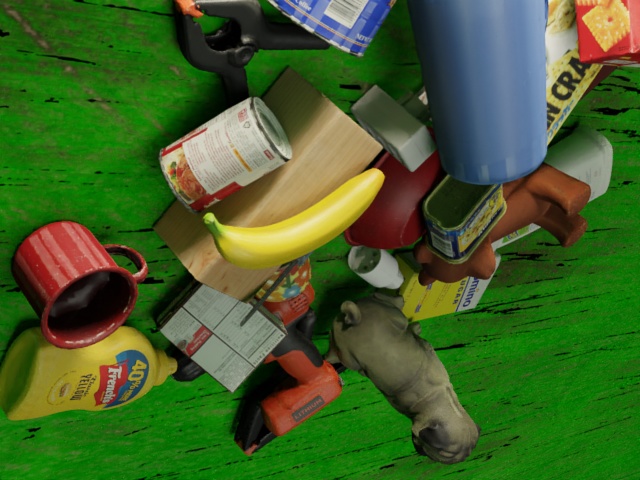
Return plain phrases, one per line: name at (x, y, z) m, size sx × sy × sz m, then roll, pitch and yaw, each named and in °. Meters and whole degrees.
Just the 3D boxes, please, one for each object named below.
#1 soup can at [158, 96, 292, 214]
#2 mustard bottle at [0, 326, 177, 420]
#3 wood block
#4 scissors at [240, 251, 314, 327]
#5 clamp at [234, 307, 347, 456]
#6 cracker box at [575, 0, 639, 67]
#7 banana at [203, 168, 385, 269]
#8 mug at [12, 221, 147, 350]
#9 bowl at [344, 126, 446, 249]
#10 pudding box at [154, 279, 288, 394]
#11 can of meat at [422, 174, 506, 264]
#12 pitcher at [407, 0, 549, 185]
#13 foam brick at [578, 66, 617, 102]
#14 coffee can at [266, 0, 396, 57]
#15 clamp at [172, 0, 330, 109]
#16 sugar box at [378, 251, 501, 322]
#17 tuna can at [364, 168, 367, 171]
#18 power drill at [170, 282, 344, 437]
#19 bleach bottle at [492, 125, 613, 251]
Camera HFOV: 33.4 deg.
soup can at (-0.085, -0.077, 0.964) m, size 0.102 × 0.068 × 0.068 m, roll -29°, pitch 148°, yaw 14°
mustard bottle at (-0.223, 0.131, 1.074) m, size 0.191 × 0.058 × 0.096 m, roll 3°, pitch 123°, yaw -47°
wood block at (-0.050, -0.051, 1.035) m, size 0.206 × 0.091 × 0.090 m, roll -49°, pitch 145°, yaw 6°
scissors at (-0.007, 0.001, 1.054) m, size 0.201 × 0.016 × 0.096 m, roll -50°, pitch -179°, yaw -37°
clamp at (-0.037, 0.177, 1.329) m, size 0.210 × 0.036 × 0.164 m, roll -47°, pitch 142°, yaw -2°
cracker box at (0.331, -0.288, 1.097) m, size 0.163 × 0.072 × 0.214 m, roll -5°, pitch 92°, yaw -43°
banana at (-0.021, -0.014, 0.987) m, size 0.197 × 0.037 × 0.070 m, roll -19°, pitch 141°, yaw -33°
mug at (-0.213, 0.033, 0.962) m, size 0.117 × 0.082 × 0.093 m, roll -22°, pitch 139°, yaw -29°
bowl at (0.099, -0.045, 1.190) m, size 0.162 × 0.055 × 0.162 m, roll -43°, pitch 157°, yaw -24°
pudding box at (-0.103, 0.093, 1.124) m, size 0.113 × 0.039 × 0.090 m, roll 43°, pitch 92°, yaw -18°
can of meat at (0.158, -0.036, 1.169) m, size 0.102 × 0.057 × 0.084 m, roll -49°, pitch 156°, yaw -13°
pitcher at (0.162, -0.184, 1.024) m, size 0.149 × 0.145 × 0.243 m, roll -10°, pitch 123°, yaw 4°
foam brick at (0.306, -0.208, 1.267) m, size 0.078 × 0.053 × 0.051 m, roll -40°, pitch 145°, yaw -7°
coffee can at (0.030, -0.242, 0.907) m, size 0.102 × 0.103 × 0.140 m, roll 11°, pitch 117°, yaw -50°
clamp at (-0.062, -0.177, 0.936) m, size 0.120 × 0.039 × 0.171 m, roll -44°, pitch 149°, yaw 1°
sugar box at (0.154, 0.055, 1.391) m, size 0.175 × 0.048 × 0.093 m, roll -6°, pitch 131°, yaw -40°
tuna can at (0.006, -0.064, 1.128) m, size 0.086 × 0.034 × 0.086 m, roll -27°, pitch 142°, yaw -24°
power drill at (-0.064, 0.143, 1.221) m, size 0.184 × 0.057 × 0.187 m, roll -33°, pitch 132°, yaw -7°
bleach bottle at (0.260, -0.052, 1.376) m, size 0.250 × 0.068 × 0.102 m, roll -28°, pitch 138°, yaw -18°
